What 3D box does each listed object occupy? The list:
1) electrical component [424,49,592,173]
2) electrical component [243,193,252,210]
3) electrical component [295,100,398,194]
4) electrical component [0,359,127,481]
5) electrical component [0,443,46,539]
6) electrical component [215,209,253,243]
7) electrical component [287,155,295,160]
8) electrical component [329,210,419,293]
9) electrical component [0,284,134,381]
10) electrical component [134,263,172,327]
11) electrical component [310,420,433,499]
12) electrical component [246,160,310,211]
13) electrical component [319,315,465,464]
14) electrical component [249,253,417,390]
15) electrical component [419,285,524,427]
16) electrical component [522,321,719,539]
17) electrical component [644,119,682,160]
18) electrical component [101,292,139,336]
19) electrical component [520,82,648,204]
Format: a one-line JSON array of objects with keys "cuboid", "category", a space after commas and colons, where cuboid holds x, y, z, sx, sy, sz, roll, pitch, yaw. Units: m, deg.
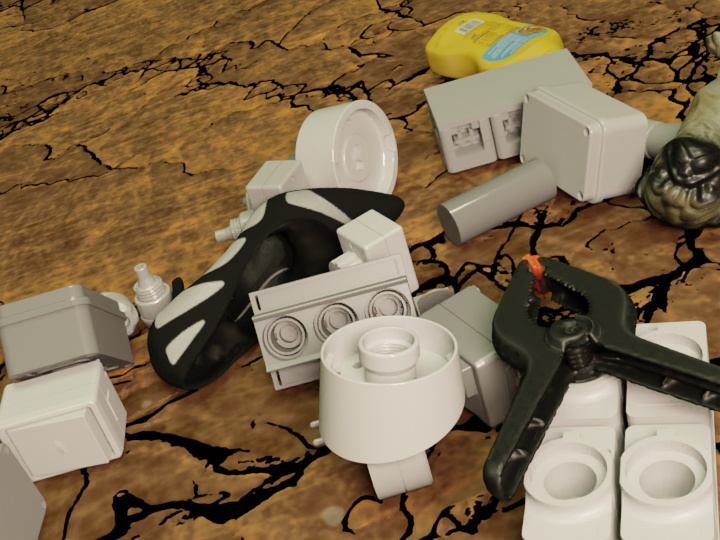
[{"cuboid": [0.148, -0.154, 1.061, 0.150, 0.061, 0.089, -16, 33, 3], "category": "electrical component"}, {"cuboid": [-0.081, -0.076, 1.067, 0.081, 0.043, 0.043, -12, 32, 27], "category": "electrical component"}, {"cuboid": [-0.018, -0.107, 1.032, 0.060, 0.108, 0.108, 1, 37, 35], "category": "electrical component"}, {"cuboid": [-0.238, 0.122, 0.837, 0.096, 0.061, 0.061, -16, 33, 2], "category": "electrical component"}, {"cuboid": [-0.269, 0.184, 0.746, 0.057, 0.078, 0.113, -16, 33, 8], "category": "electrical component"}, {"cuboid": [-0.110, -0.040, 1.038, 0.061, 0.035, 0.035, -15, 33, 9], "category": "electrical component"}, {"cuboid": [-0.057, -0.102, 1.097, 0.062, 0.043, 0.043, -10, 34, 14], "category": "electrical component"}, {"cuboid": [0.000, 0.000, 0.901, 0.077, 0.065, 0.047, -31, 36, -19], "category": "electrical component"}, {"cuboid": [-0.241, 0.055, 0.884, 0.078, 0.057, 0.113, -16, -11, 2], "category": "electrical component"}, {"cuboid": [-0.185, 0.021, 0.959, 0.035, 0.061, 0.035, -12, 34, 8], "category": "electrical component"}, {"cuboid": [0.001, 0.105, 0.759, 0.074, 0.052, 0.138, -16, 33, 1], "category": "electrical component"}, {"cuboid": [-0.052, -0.054, 0.988, 0.076, 0.083, 0.047, 1, 38, 26], "category": "electrical component"}, {"cuboid": [0.020, 0.074, 0.710, 0.099, 0.064, 0.099, -4, 26, 2], "category": "electrical component"}, {"cuboid": [-0.017, 0.039, 0.848, 0.121, 0.078, 0.063, -15, 4, 4], "category": "electrical component"}, {"cuboid": [0.088, 0.065, 0.769, 0.061, 0.061, 0.096, -29, 35, -17], "category": "electrical component"}, {"cuboid": [0.165, 0.110, 0.671, 0.105, 0.060, 0.186, -4, 35, 19], "category": "electrical component"}, {"cuboid": [0.271, -0.115, 0.969, 0.044, 0.044, 0.065, -32, 31, -21], "category": "electrical component"}, {"cuboid": [-0.225, 0.036, 0.981, 0.035, 0.035, 0.061, -28, 32, -15], "category": "electrical component"}, {"cuboid": [0.196, -0.115, 0.959, 0.057, 0.078, 0.113, -12, 30, -21], "category": "electrical component"}]
